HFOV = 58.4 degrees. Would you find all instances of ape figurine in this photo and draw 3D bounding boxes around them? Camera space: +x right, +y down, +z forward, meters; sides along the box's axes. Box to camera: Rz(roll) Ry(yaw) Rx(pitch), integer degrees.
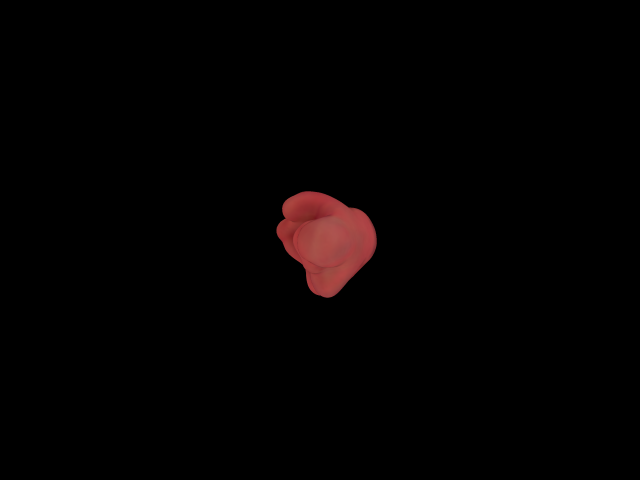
[{"bbox_3d":[0.004,0.001,0.400,0.076,0.092,0.078,0,85,0],"label":"ape figurine"}]
